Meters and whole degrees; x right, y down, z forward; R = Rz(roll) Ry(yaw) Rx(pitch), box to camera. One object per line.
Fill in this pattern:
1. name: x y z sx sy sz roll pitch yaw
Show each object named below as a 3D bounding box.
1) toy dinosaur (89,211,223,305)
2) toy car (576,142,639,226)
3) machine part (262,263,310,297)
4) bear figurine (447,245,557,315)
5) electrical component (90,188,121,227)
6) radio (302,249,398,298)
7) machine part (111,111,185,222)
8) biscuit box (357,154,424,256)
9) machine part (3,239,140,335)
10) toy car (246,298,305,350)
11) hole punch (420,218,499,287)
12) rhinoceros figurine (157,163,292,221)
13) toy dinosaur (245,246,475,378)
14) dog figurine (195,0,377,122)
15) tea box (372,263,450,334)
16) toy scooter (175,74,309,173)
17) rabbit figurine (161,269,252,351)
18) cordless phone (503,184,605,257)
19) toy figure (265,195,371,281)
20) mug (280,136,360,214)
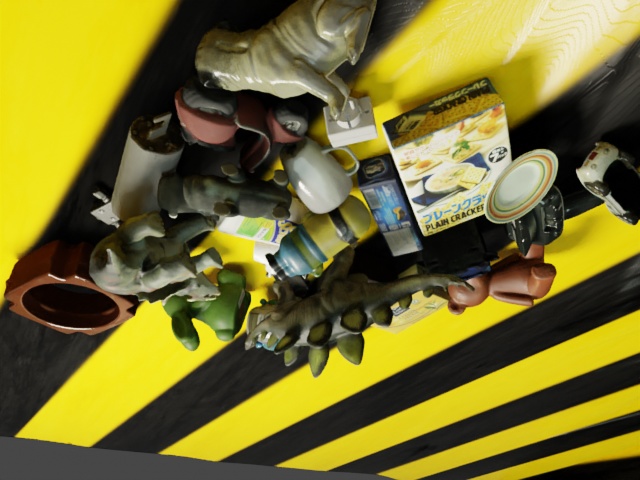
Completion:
1. toy dinosaur: -0.273 0.036 0.829 0.192 0.131 0.404 -27 169 12
2. toy car: 0.487 -0.088 0.871 0.201 0.056 0.073 27 102 -35
3. machine part: -0.059 0.069 1.064 0.084 0.039 0.138 -15 140 7
4. bear figurine: 0.336 0.068 1.033 0.196 0.120 0.131 -5 140 11
5. electrical component: -0.347 -0.051 0.892 0.063 0.021 0.094 -21 140 23
6. radio: 0.055 0.116 1.104 0.131 0.073 0.229 16 139 -24
7. machine part: -0.256 -0.098 0.791 0.079 0.079 0.243 14 139 -22
8. biscuit box: 0.119 -0.054 0.893 0.059 0.063 0.202 -15 141 15
9. machine part: -0.464 0.093 1.023 0.201 0.087 0.200 -25 139 23
10. toy car: -0.098 0.176 1.105 0.103 0.109 0.162 9 173 -30
11. hole punch: 0.247 0.026 0.974 0.142 0.116 0.092 -17 149 18
12. rhinoceros figurine: -0.131 -0.065 0.761 0.190 0.073 0.112 2 179 -15
13. toy dinosaur: 0.034 0.117 0.901 0.471 0.199 0.105 -29 125 30
14. dog figurine: -0.043 -0.239 0.619 0.191 0.121 0.172 19 104 0
15. tea box: 0.181 0.128 1.136 0.098 0.068 0.169 21 137 -30
16. toy scooter: -0.116 -0.149 0.741 0.184 0.075 0.135 9 143 -24
17. rabbit figurine: -0.238 0.140 1.072 0.170 0.159 0.121 9 154 9
18. cordless phone: 0.402 -0.065 0.905 0.184 0.089 0.146 -24 138 7
19. toy figure: 0.000 0.000 0.852 0.180 0.089 0.082 -37 134 -1
20. mug: -0.002 -0.106 0.802 0.110 0.081 0.107 -27 132 23
